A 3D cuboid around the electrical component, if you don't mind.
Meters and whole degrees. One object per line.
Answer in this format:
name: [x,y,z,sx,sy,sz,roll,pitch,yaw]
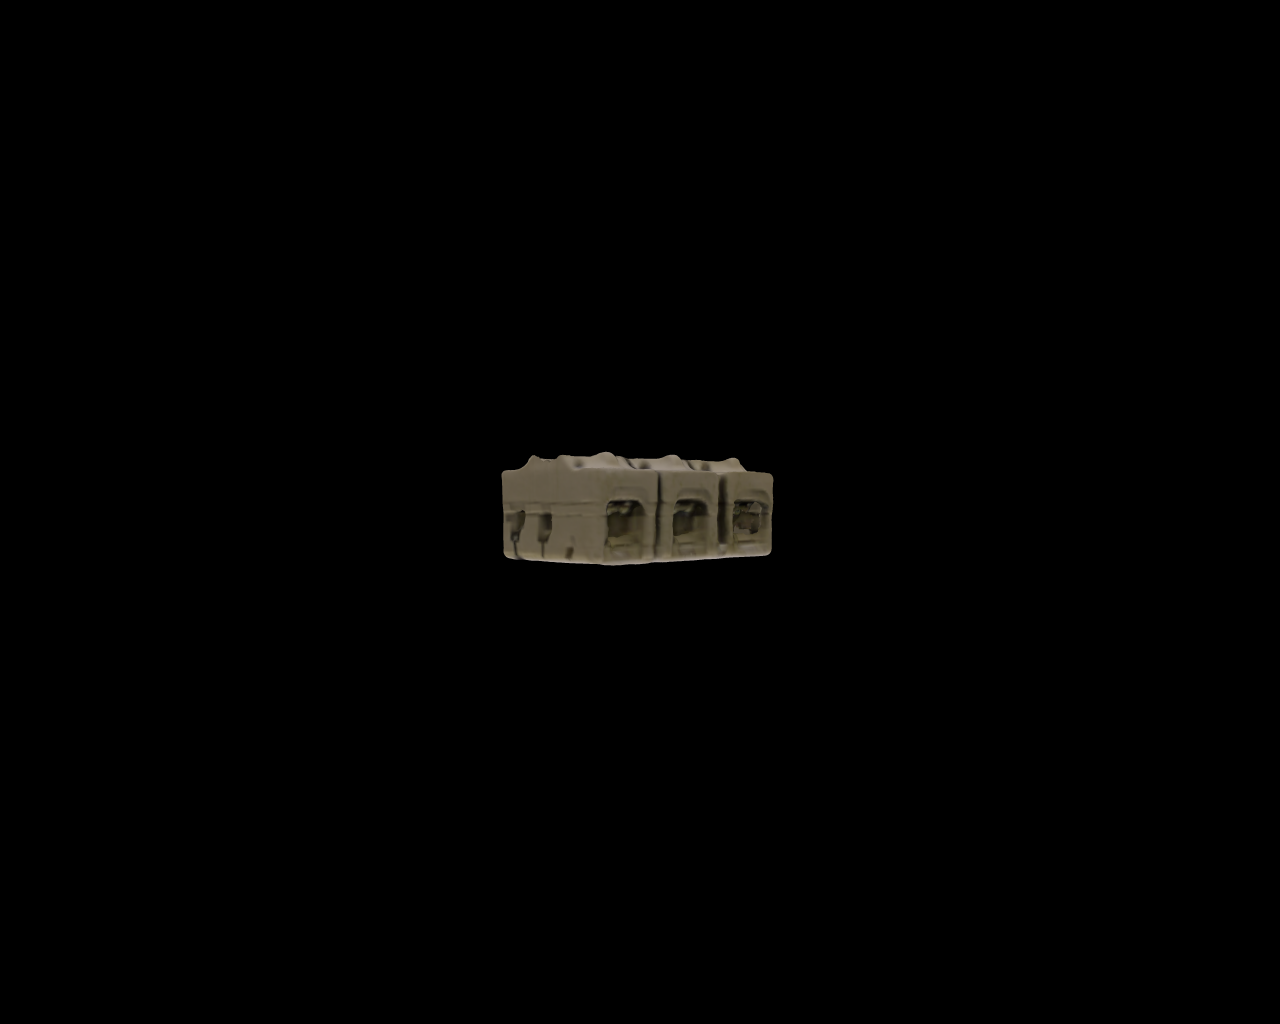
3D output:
electrical component: [0.001,-0.003,0.650,0.150,0.061,0.089,0,0,-44]
